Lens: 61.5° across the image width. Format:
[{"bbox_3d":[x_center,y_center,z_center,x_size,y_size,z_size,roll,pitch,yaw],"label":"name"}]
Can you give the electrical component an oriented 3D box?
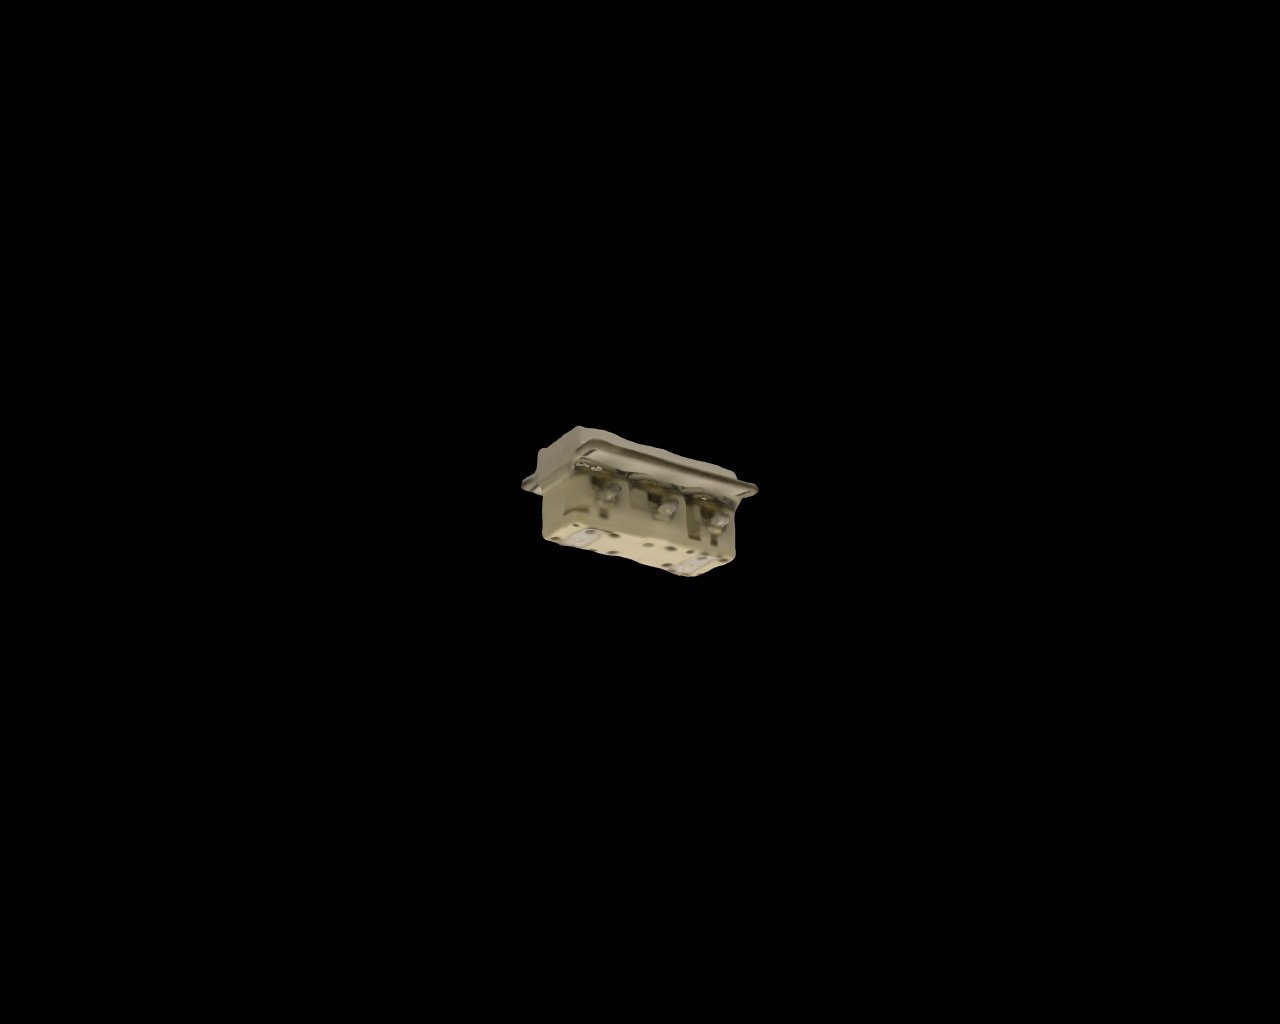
[{"bbox_3d":[0.001,-0.003,0.650,0.121,0.063,0.078,16,-27,-34],"label":"electrical component"}]
